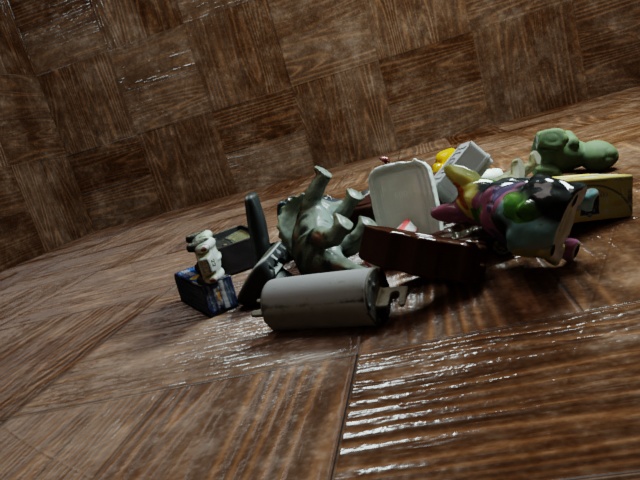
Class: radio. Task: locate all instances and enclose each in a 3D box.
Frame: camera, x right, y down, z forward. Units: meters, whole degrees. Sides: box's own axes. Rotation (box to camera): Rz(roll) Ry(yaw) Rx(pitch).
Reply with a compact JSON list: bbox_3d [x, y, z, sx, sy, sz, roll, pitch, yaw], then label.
[{"bbox_3d":[-0.214,0.023,1.299,0.131,0.073,0.230,-20,12,-18],"label":"radio"}]

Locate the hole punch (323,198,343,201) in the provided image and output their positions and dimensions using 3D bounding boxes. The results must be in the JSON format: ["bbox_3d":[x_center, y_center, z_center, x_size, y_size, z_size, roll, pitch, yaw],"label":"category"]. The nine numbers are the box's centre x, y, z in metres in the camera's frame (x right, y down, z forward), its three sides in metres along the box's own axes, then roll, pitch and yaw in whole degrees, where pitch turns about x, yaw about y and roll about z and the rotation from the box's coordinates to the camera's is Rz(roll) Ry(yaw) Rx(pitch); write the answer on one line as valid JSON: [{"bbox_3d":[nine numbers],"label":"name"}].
[{"bbox_3d":[0.007,-0.043,1.232,0.142,0.092,0.116,3,15,0],"label":"hole punch"}]

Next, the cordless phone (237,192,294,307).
[{"bbox_3d":[-0.109,0.012,0.951,0.089,0.184,0.146,-9,13,12],"label":"cordless phone"}]

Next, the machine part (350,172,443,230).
[{"bbox_3d":[0.168,-0.074,1.156,0.201,0.087,0.201,-29,12,-25],"label":"machine part"}]

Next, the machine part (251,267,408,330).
[{"bbox_3d":[0.006,0.082,0.734,0.243,0.079,0.079,-10,13,32],"label":"machine part"}]

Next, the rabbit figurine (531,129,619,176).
[{"bbox_3d":[0.566,-0.182,1.200,0.170,0.121,0.159,6,10,14],"label":"rabbit figurine"}]

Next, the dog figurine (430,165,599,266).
[{"bbox_3d":[0.247,-0.045,0.742,0.219,0.108,0.191,20,12,38],"label":"dog figurine"}]

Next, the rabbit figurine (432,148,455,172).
[{"bbox_3d":[0.289,-0.121,1.277,0.173,0.121,0.162,-28,19,10],"label":"rabbit figurine"}]

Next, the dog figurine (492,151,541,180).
[{"bbox_3d":[0.320,-0.067,1.002,0.172,0.121,0.191,-23,0,-44],"label":"dog figurine"}]

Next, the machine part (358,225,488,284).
[{"bbox_3d":[0.143,0.016,0.756,0.179,0.056,0.179,9,4,-1],"label":"machine part"}]

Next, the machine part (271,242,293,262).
[{"bbox_3d":[-0.080,0.021,1.227,0.084,0.039,0.139,-7,10,2],"label":"machine part"}]

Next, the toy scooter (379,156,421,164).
[{"bbox_3d":[0.226,-0.175,1.480,0.184,0.135,0.075,-13,10,10],"label":"toy scooter"}]

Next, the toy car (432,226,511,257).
[{"bbox_3d":[0.221,0.005,0.868,0.202,0.053,0.089,-10,16,22],"label":"toy car"}]

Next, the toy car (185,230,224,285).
[{"bbox_3d":[-0.205,0.027,0.964,0.056,0.073,0.202,-17,12,-12],"label":"toy car"}]

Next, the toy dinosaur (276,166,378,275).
[{"bbox_3d":[0.003,0.002,0.987,0.131,0.192,0.405,25,26,-16],"label":"toy dinosaur"}]

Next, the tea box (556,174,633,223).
[{"bbox_3d":[0.391,-0.066,0.850,0.170,0.068,0.098,-7,9,-14],"label":"tea box"}]

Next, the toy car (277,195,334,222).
[{"bbox_3d":[-0.027,-0.048,1.352,0.162,0.109,0.103,-5,35,-1],"label":"toy car"}]

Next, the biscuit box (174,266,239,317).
[{"bbox_3d":[-0.222,0.092,1.024,0.059,0.062,0.203,-21,13,-27],"label":"biscuit box"}]

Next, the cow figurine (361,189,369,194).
[{"bbox_3d":[0.185,-0.115,1.385,0.195,0.085,0.127,-18,6,-20],"label":"cow figurine"}]
